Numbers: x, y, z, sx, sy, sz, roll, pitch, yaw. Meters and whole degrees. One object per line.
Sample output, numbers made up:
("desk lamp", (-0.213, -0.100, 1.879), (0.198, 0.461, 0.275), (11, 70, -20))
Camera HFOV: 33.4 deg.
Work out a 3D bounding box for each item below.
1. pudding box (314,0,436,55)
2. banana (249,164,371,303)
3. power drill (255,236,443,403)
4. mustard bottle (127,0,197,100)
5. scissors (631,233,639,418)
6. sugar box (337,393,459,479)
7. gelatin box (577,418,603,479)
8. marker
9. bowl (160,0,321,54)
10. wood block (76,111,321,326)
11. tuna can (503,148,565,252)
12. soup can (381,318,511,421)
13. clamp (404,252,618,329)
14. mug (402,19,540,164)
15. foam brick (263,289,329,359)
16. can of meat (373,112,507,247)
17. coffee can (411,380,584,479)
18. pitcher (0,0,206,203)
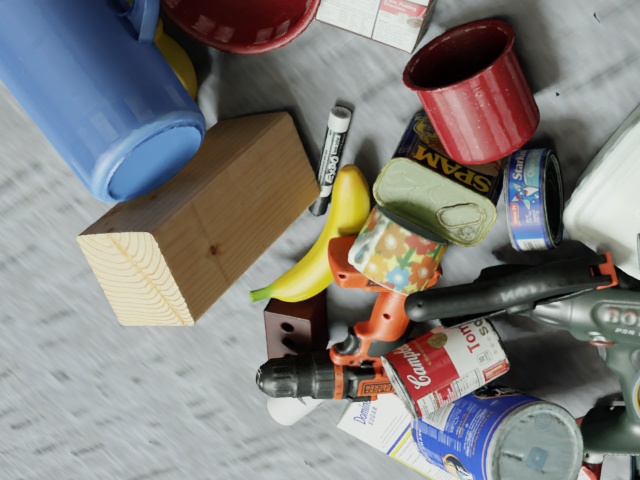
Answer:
("pudding box", (0.050, -0.211, 0.831), (0.090, 0.039, 0.114), (22, 131, 7))
("banana", (0.006, 0.003, 1.012), (0.198, 0.069, 0.037), (-54, 53, 36))
("power drill", (0.034, 0.081, 1.024), (0.184, 0.057, 0.188), (-3, 133, -13))
("mustard bottle", (-0.159, -0.132, 0.973), (0.096, 0.058, 0.192), (12, 130, 11))
("scissors", (0.305, 0.081, 0.888), (0.096, 0.016, 0.202), (4, 124, 14))
("sugar box", (0.116, 0.204, 1.138), (0.176, 0.048, 0.093), (31, 133, 2))
("gelatin box", (0.242, 0.221, 1.075), (0.089, 0.073, 0.030), (-29, 111, 38))
("marker", (0.008, -0.069, 0.978), (0.020, 0.020, 0.121), (20, 132, 7))
("bowl", (-0.065, -0.232, 0.852), (0.162, 0.055, 0.162), (12, 131, 14))
("wood block", (-0.097, -0.022, 0.924), (0.090, 0.205, 0.091), (-3, 120, 37))
("tuna can", (0.179, -0.033, 0.887), (0.034, 0.086, 0.086), (-3, 126, 24))
("soup can", (0.117, 0.114, 0.992), (0.102, 0.068, 0.068), (-27, 120, -5))
("clamp", (0.162, 0.046, 0.900), (0.171, 0.120, 0.039), (-11, 84, 11))
("mug", (0.117, -0.117, 0.854), (0.117, 0.093, 0.081), (20, 148, 52))
("foam brick", (-0.024, 0.090, 1.100), (0.053, 0.051, 0.078), (10, 130, 16))
("can of meat", (0.106, -0.054, 0.903), (0.102, 0.083, 0.058), (27, 132, 2))
("coffee can", (0.164, 0.187, 1.008), (0.102, 0.102, 0.140), (52, 164, -21))
("pitcher", (-0.192, -0.159, 0.857), (0.243, 0.144, 0.149), (52, 158, 15))
